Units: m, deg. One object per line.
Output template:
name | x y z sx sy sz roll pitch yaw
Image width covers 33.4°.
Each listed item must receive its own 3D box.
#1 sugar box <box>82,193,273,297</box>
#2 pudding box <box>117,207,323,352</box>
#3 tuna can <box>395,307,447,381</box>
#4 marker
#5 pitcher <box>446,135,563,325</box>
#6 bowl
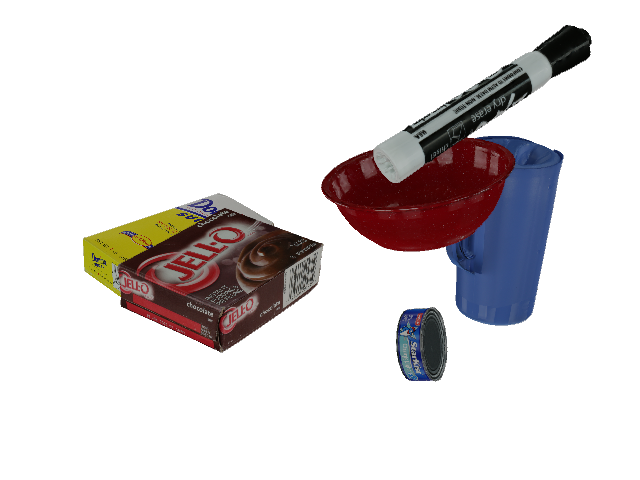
sugar box | -0.143 0.005 1.090 0.175 0.048 0.093 -25 40 -37
pudding box | -0.066 0.023 0.721 0.090 0.039 0.113 21 31 29
tuna can | 0.118 0.121 1.242 0.034 0.086 0.086 -5 -2 25
marker | 0.077 -0.064 0.486 0.121 0.020 0.020 -34 11 -17
pitcher | 0.238 -0.010 1.436 0.149 0.243 0.145 4 23 4
bowl | 0.085 -0.034 0.894 0.162 0.055 0.162 -10 23 4
